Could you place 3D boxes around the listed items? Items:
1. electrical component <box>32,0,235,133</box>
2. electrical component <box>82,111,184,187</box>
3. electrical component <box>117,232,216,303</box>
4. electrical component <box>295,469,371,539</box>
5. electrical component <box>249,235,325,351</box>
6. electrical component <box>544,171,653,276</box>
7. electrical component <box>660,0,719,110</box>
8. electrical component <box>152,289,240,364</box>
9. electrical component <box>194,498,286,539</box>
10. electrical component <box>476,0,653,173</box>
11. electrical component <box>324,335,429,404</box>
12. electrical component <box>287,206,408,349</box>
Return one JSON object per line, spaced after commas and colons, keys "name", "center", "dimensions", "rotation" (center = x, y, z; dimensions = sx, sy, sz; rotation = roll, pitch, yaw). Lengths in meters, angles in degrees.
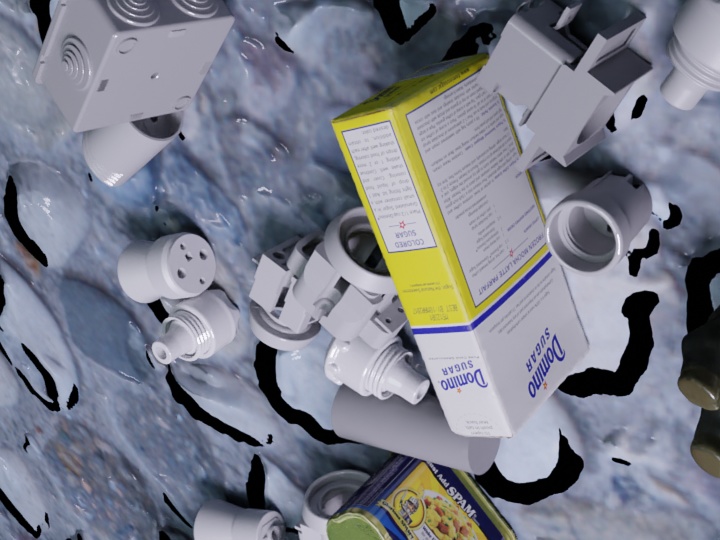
{"name": "electrical component", "center": [-0.130, -0.129, 0.622], "dimensions": [0.048, 0.100, 0.099], "rotation": [55, 137, 15]}
{"name": "electrical component", "center": [-0.155, -0.086, 0.706], "dimensions": [0.081, 0.043, 0.043], "rotation": [-30, 95, 45]}
{"name": "electrical component", "center": [-0.133, -0.001, 0.740], "dimensions": [0.055, 0.045, 0.045], "rotation": [-7, 111, 41]}
{"name": "electrical component", "center": [-0.009, 0.176, 0.740], "dimensions": [0.078, 0.058, 0.057], "rotation": [13, 126, 33]}
{"name": "electrical component", "center": [-0.042, 0.017, 0.678], "dimensions": [0.066, 0.048, 0.055], "rotation": [36, 126, 17]}
{"name": "electrical component", "center": [0.117, -0.024, 0.523], "dimensions": [0.040, 0.046, 0.040], "rotation": [20, 127, 29]}
{"name": "electrical component", "center": [0.151, -0.095, 0.454], "dimensions": [0.043, 0.043, 0.062], "rotation": [41, 136, 11]}
{"name": "electrical component", "center": [-0.115, 0.042, 0.740], "dimensions": [0.043, 0.062, 0.043], "rotation": [20, 127, 29]}
{"name": "electrical component", "center": [-0.091, 0.202, 0.835], "dimensions": [0.065, 0.044, 0.044], "rotation": [-4, 113, 35]}
{"name": "electrical component", "center": [0.093, -0.091, 0.506], "dimensions": [0.064, 0.042, 0.081], "rotation": [43, 134, 15]}
{"name": "electrical component", "center": [0.013, 0.058, 0.655], "dimensions": [0.062, 0.048, 0.048], "rotation": [31, 131, 23]}
{"name": "electrical component", "center": [0.000, 0.000, 0.625], "dimensions": [0.078, 0.058, 0.057], "rotation": [43, 138, 10]}
